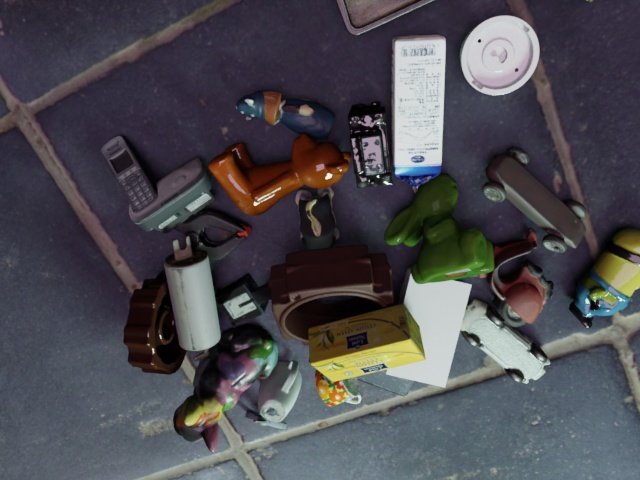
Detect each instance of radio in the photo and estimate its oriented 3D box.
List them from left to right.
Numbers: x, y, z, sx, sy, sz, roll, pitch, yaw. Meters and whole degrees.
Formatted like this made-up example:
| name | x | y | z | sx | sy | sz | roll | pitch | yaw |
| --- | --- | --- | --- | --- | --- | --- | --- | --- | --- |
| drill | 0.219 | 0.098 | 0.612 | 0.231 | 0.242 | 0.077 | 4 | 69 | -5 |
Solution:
| name | x | y | z | sx | sy | sz | roll | pitch | yaw |
| --- | --- | --- | --- | --- | --- | --- | --- | --- | --- |
| radio | 0.123 | -0.392 | 0.747 | 0.230 | 0.073 | 0.131 | -21 | 110 | 12 |

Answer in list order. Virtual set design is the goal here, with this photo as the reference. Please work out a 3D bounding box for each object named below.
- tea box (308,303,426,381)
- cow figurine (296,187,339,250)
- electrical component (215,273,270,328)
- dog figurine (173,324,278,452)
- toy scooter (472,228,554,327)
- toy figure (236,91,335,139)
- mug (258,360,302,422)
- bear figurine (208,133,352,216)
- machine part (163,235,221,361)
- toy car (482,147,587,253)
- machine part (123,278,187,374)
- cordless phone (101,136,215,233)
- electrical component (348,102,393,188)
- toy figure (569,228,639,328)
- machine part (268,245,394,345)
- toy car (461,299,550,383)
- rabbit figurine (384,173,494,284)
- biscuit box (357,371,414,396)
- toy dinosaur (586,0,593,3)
| name | x | y | z | sx | sy | sz | roll | pitch | yaw |
| --- | --- | --- | --- | --- | --- | --- | --- | --- | --- |
| tea box | 0.076 | 0.171 | 0.881 | 0.170 | 0.068 | 0.098 | -19 | 141 | 18 |
| cow figurine | 0.000 | -0.002 | 0.913 | 0.068 | 0.098 | 0.167 | -7 | 112 | 1 |
| electrical component | -0.131 | 0.104 | 0.997 | 0.119 | 0.048 | 0.074 | -31 | 107 | 16 |
| dog figurine | -0.174 | 0.270 | 0.981 | 0.192 | 0.219 | 0.108 | -28 | 111 | 17 |
| toy scooter | 0.335 | 0.055 | 0.918 | 0.135 | 0.075 | 0.184 | -40 | 99 | 18 |
| toy figure | -0.055 | -0.202 | 0.854 | 0.154 | 0.058 | 0.064 | 17 | 135 | -5 |
| mug | -0.074 | 0.291 | 1.038 | 0.081 | 0.107 | 0.109 | 35 | 114 | -11 |
| bear figurine | -0.056 | -0.120 | 0.852 | 0.196 | 0.120 | 0.131 | -26 | 106 | 19 |
| machine part | -0.224 | 0.106 | 0.951 | 0.079 | 0.079 | 0.242 | -3 | 112 | 7 |
| toy car | 0.346 | -0.061 | 0.867 | 0.202 | 0.053 | 0.089 | 38 | 72 | -12 |
| machine part | -0.289 | 0.154 | 0.966 | 0.056 | 0.179 | 0.179 | 2 | 113 | 10 |
| cordless phone | -0.276 | -0.117 | 0.906 | 0.146 | 0.088 | 0.184 | -35 | 78 | 0 |
| electrical component | 0.078 | -0.145 | 0.825 | 0.058 | 0.134 | 0.114 | -8 | 114 | 9 |
| toy figure | 0.492 | 0.063 | 0.901 | 0.089 | 0.082 | 0.180 | 32 | 115 | -11 |
| machine part | 0.023 | 0.101 | 0.908 | 0.202 | 0.087 | 0.200 | -5 | 145 | 3 |
| toy car | 0.335 | 0.188 | 0.983 | 0.201 | 0.056 | 0.073 | 39 | 105 | -12 |
| rabbit figurine | 0.195 | -0.019 | 0.881 | 0.159 | 0.121 | 0.170 | -19 | 72 | 33 |
| biscuit box | 0.083 | 0.228 | 1.022 | 0.203 | 0.059 | 0.062 | 22 | 112 | -3 |
| toy dinosaur | 0.362 | -0.413 | 0.687 | 0.472 | 0.105 | 0.198 | -1 | 108 | -7 |
